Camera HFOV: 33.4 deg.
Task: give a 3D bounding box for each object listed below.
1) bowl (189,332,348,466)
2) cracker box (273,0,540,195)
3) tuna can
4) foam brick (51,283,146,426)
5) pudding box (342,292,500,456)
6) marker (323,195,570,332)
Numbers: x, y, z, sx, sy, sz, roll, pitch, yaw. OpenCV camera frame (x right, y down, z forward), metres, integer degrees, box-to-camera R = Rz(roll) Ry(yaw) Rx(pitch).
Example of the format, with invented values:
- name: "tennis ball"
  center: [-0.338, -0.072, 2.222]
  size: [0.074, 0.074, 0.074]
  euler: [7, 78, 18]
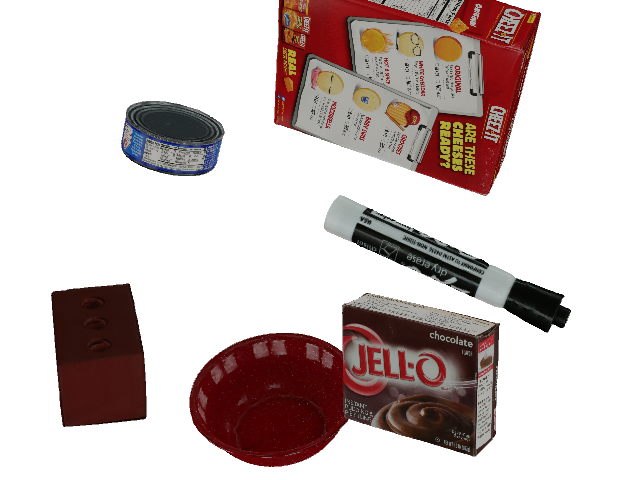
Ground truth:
- name: "bowl"
  center: [-0.041, 0.162, 1.018]
  size: [0.162, 0.055, 0.162]
  euler: [-5, 37, 3]
- name: "cracker box"
  center: [0.069, -0.149, 0.939]
  size: [0.214, 0.164, 0.072]
  euler: [19, 49, 13]
- name: "tuna can"
  center: [-0.128, -0.088, 0.923]
  size: [0.086, 0.034, 0.086]
  euler: [13, 26, -6]
- name: "foam brick"
  center: [-0.141, 0.072, 0.675]
  size: [0.053, 0.051, 0.078]
  euler: [-5, 33, -15]
- name: "pudding box"
  center: [0.069, 0.092, 0.757]
  size: [0.114, 0.090, 0.039]
  euler: [10, 21, 32]
- name: "marker"
  center: [0.059, 0.011, 0.498]
  size: [0.121, 0.020, 0.020]
  euler: [25, 6, 14]
